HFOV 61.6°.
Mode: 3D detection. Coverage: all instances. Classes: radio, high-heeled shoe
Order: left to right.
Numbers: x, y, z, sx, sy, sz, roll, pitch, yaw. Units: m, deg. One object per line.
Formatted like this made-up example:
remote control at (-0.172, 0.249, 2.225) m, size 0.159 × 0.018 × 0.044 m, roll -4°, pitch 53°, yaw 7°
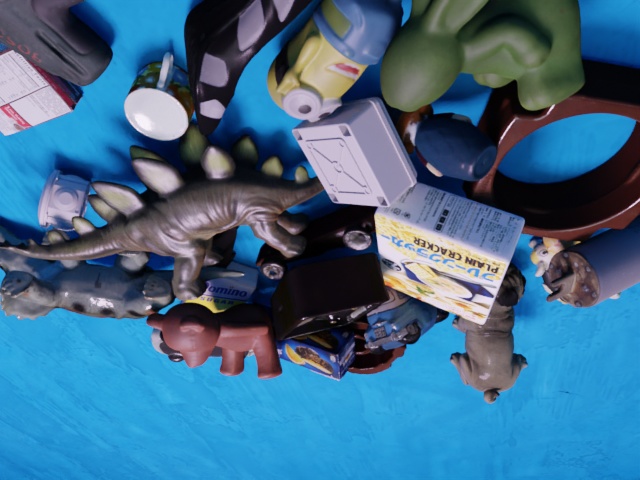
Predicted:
high-heeled shoe at (-0.058, -0.204, 0.539) m, size 0.145 × 0.086 × 0.248 m, roll -6°, pitch 148°, yaw -17°
radio at (0.006, 0.087, 0.778) m, size 0.131 × 0.073 × 0.229 m, roll -10°, pitch 167°, yaw -15°

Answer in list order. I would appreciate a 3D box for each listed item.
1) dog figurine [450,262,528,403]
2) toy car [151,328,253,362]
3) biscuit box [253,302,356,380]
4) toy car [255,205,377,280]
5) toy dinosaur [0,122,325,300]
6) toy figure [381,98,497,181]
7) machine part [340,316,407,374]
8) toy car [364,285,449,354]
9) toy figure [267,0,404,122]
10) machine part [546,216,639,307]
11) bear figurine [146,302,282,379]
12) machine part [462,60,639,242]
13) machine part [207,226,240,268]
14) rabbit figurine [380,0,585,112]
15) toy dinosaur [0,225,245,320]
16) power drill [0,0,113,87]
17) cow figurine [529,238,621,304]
dog figurine at (0.267, 0.140, 0.824) m, size 0.121 × 0.172 × 0.190 m, roll -10°, pitch 145°, yaw 1°
toy car at (-0.218, 0.190, 1.017) m, size 0.202 × 0.056 × 0.073 m, roll 0°, pitch 132°, yaw 5°
biscuit box at (-0.043, 0.167, 0.909) m, size 0.203 × 0.063 × 0.059 m, roll 12°, pitch 127°, yaw 26°
toy car at (-0.002, -0.002, 0.743) m, size 0.202 × 0.089 × 0.053 m, roll -23°, pitch 128°, yaw 27°
toy dinosaur at (-0.179, -0.032, 0.689) m, size 0.472 × 0.105 × 0.198 m, roll -21°, pitch 119°, yaw 4°
toy figure at (0.117, -0.114, 0.588) m, size 0.064 × 0.155 × 0.057 m, roll -47°, pitch 146°, yaw -9°
machine part at (0.066, 0.175, 0.968) m, size 0.179 × 0.056 × 0.179 m, roll 4°, pitch 138°, yaw 3°
toy car at (0.122, 0.105, 0.839) m, size 0.109 × 0.161 × 0.103 m, roll -29°, pitch 85°, yaw 41°
toy figure at (0.018, -0.194, 0.529) m, size 0.082 × 0.089 × 0.180 m, roll 23°, pitch 128°, yaw -26°
machine part at (0.381, 0.022, 0.684) m, size 0.243 × 0.079 × 0.079 m, roll -20°, pitch 144°, yaw -20°
bear figurine at (-0.155, 0.154, 0.805) m, size 0.120 × 0.132 × 0.195 m, roll -5°, pitch 177°, yaw 30°
machine part at (0.278, -0.097, 0.609) m, size 0.201 × 0.087 × 0.201 m, roll 8°, pitch 141°, yaw -3°
machine part at (-0.153, -0.010, 0.792) m, size 0.084 × 0.039 × 0.138 m, roll 0°, pitch 138°, yaw -6°
rabbit figurine at (0.134, -0.175, 0.471) m, size 0.170 × 0.121 × 0.158 m, roll -23°, pitch 137°, yaw -5°
toy dinosaur at (-0.326, 0.069, 0.828) m, size 0.405 × 0.131 × 0.192 m, roll 11°, pitch 158°, yaw -7°
power drill at (-0.266, -0.257, 0.487) m, size 0.207 × 0.086 × 0.231 m, roll -26°, pitch 132°, yaw 26°
cow figurine at (0.350, 0.037, 0.773) m, size 0.167 × 0.068 × 0.098 m, roll 33°, pitch 138°, yaw -27°
